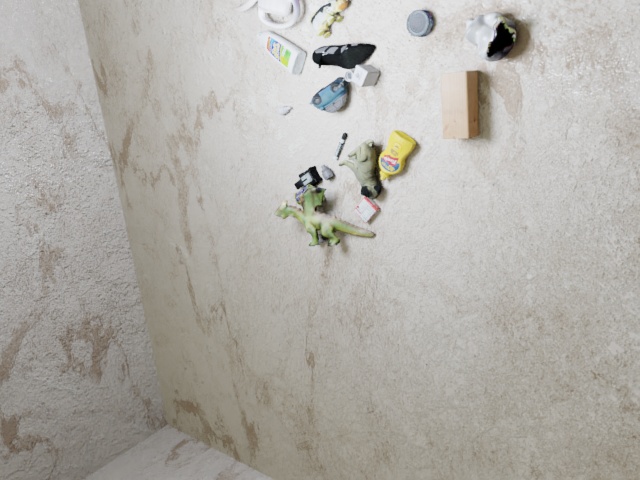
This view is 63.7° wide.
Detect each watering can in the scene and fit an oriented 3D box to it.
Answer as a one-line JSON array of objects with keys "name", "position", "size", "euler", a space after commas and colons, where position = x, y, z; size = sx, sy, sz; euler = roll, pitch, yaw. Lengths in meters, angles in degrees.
[{"name": "watering can", "position": [-0.205, -0.959, 2.018], "size": [0.351, 0.220, 0.105], "euler": [29, 31, 30]}]

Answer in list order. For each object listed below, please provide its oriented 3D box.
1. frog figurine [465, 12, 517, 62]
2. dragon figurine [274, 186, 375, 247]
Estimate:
[{"name": "frog figurine", "position": [0.508, -0.613, 1.552], "size": [0.123, 0.135, 0.162], "euler": [-10, 27, -12]}, {"name": "dragon figurine", "position": [0.006, -0.105, 2.080], "size": [0.409, 0.238, 0.125], "euler": [-4, 32, 24]}]
